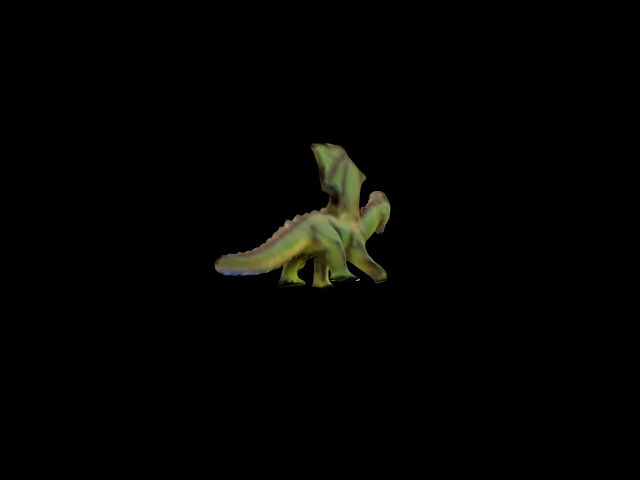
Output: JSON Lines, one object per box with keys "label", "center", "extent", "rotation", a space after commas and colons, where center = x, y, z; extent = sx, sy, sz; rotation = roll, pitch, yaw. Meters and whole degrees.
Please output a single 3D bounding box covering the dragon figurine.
{"label": "dragon figurine", "center": [0.003, -0.043, 0.850], "extent": [0.121, 0.245, 0.408], "rotation": [-10, -15, 39]}
